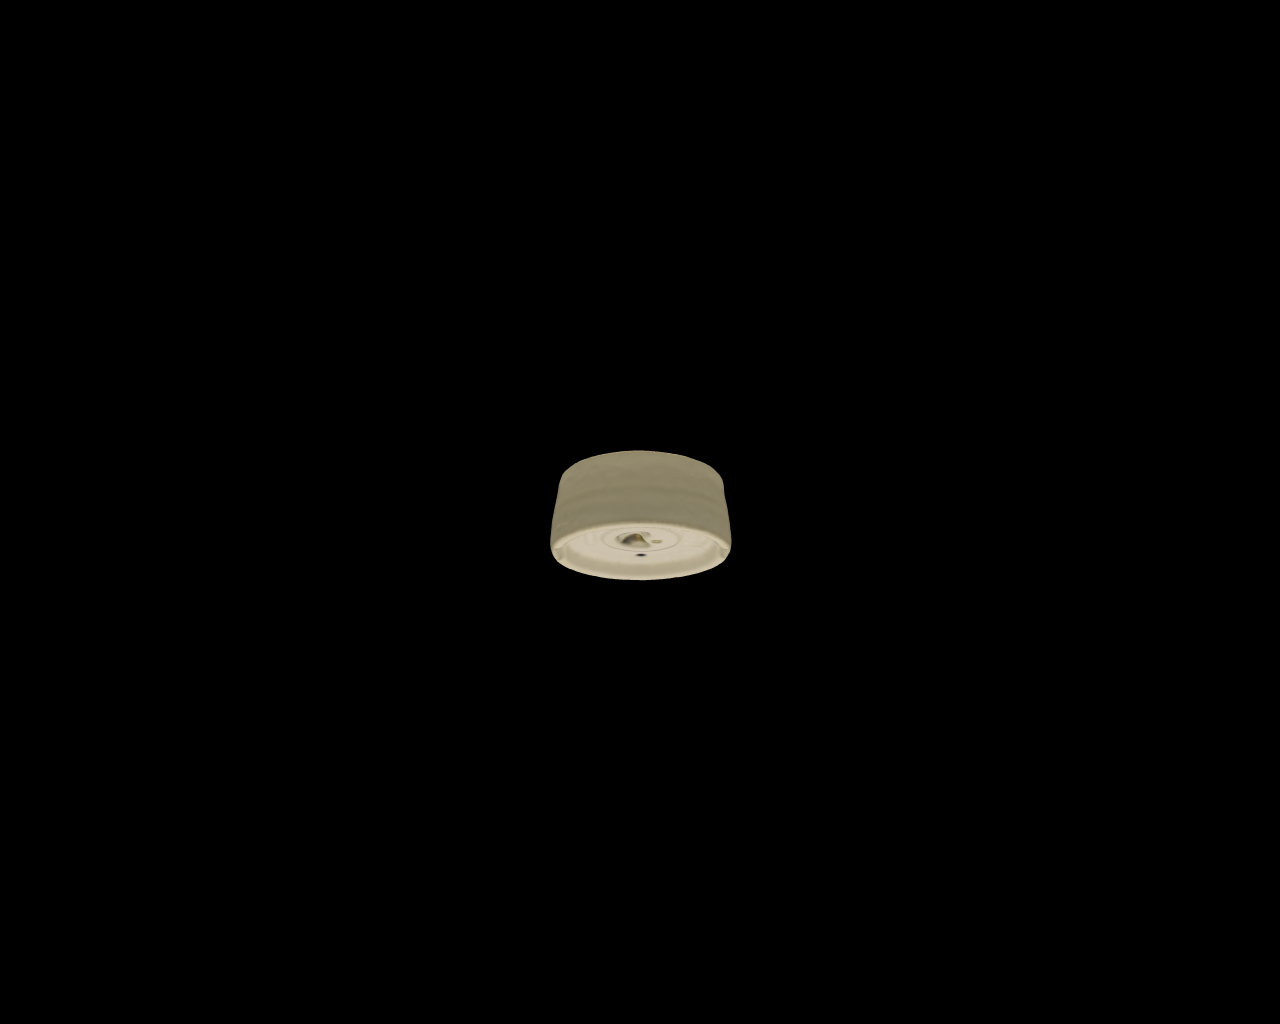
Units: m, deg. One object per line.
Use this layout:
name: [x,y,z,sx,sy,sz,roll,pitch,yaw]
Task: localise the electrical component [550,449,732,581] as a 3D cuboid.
electrical component: [0.001,-0.003,0.650,0.108,0.060,0.108,0,-20,0]
